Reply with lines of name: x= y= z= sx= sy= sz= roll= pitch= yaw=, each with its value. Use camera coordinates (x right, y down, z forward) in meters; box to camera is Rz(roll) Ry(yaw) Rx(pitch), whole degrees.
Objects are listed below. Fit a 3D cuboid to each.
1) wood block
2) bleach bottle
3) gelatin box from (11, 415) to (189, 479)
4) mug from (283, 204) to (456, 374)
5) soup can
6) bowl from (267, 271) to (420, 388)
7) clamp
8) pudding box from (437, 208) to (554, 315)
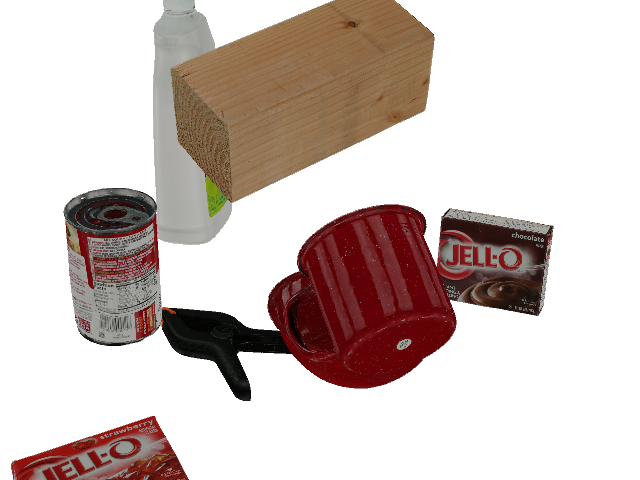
wood block: x=-0.014 y=-0.128 z=0.909 sx=0.205 sy=0.090 sz=0.091 roll=-27 pitch=56 yaw=-23
bleach bottle: x=-0.138 y=-0.128 z=1.092 sx=0.068 sy=0.251 sz=0.102 roll=5 pitch=28 yaw=14
gelatin box: x=-0.124 y=0.141 z=0.605 sx=0.089 sy=0.030 sz=0.073 roll=-15 pitch=28 yaw=-20
mug: x=0.029 y=0.041 z=0.710 sx=0.117 sy=0.081 sz=0.093 roll=-26 pitch=-29 yaw=11
soup can: x=-0.155 y=0.020 z=0.809 sx=0.068 sy=0.102 sz=0.068 roll=1 pitch=29 yaw=-1
bowl: x=0.031 y=0.084 z=0.959 sx=0.162 sy=0.055 sz=0.162 roll=5 pitch=28 yaw=-3
clamp: x=-0.115 y=0.125 z=1.263 sx=0.210 sy=0.036 sz=0.164 roll=15 pitch=23 yaw=26
pudding box: x=0.177 y=0.021 z=1.095 sx=0.114 sy=0.090 sz=0.039 roll=9 pitch=23 yaw=17
